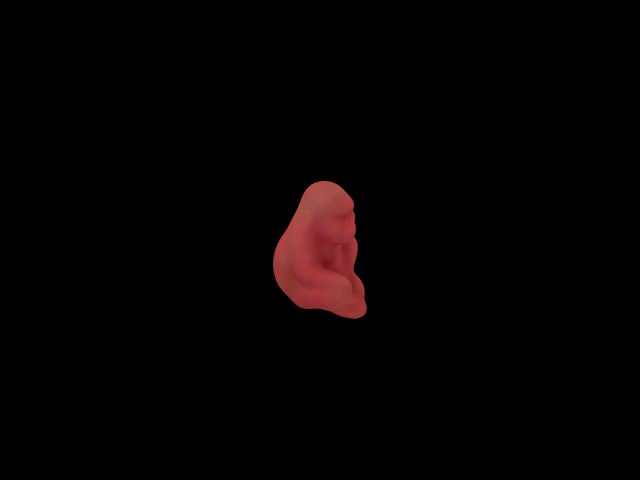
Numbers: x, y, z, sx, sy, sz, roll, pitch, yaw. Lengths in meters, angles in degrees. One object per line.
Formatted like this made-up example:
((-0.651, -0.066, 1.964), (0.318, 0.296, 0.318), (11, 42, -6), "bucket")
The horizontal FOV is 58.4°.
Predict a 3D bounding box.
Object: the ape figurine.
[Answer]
((0.004, 0.001, 0.400), (0.076, 0.092, 0.078), (18, 44, 19), "ape figurine")
